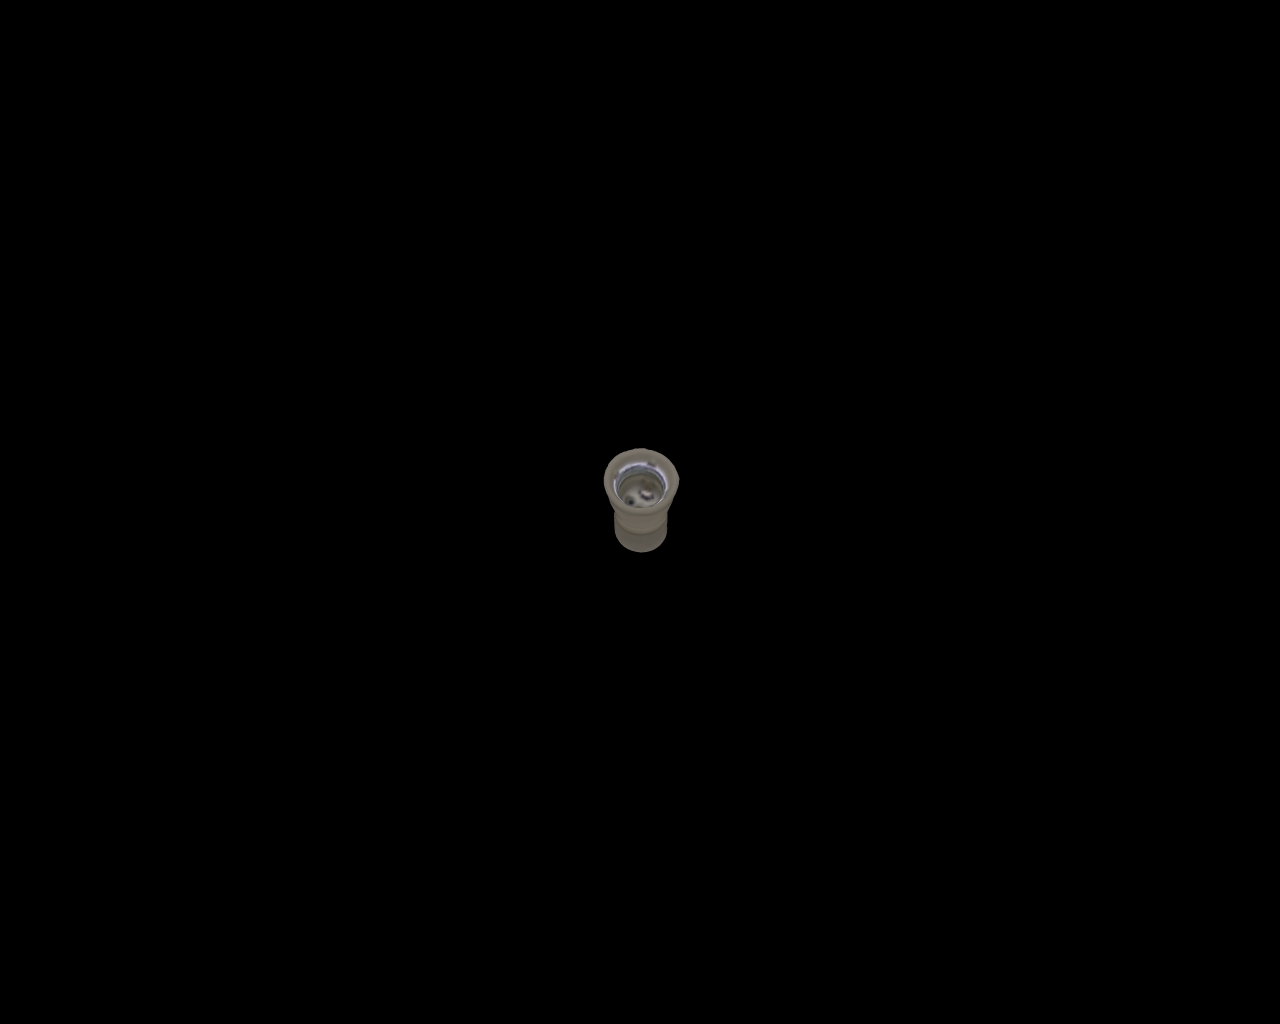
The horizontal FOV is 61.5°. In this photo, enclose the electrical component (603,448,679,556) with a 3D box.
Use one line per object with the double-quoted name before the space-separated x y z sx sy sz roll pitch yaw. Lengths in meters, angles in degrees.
"electrical component" 0.001 -0.003 0.650 0.044 0.044 0.065 0 -32 0
